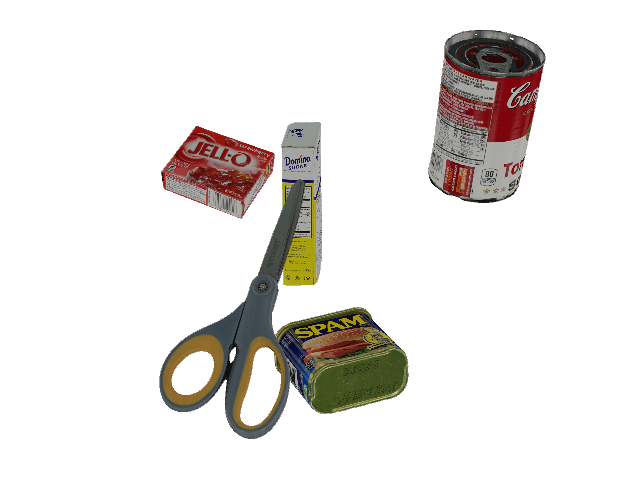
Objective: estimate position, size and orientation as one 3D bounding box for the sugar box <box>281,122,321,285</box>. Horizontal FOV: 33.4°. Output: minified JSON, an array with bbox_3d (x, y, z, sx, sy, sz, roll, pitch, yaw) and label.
[{"bbox_3d":[-0.022,-0.044,1.267,0.048,0.176,0.093,-1,23,5],"label":"sugar box"}]

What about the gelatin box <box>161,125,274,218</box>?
[{"bbox_3d":[-0.100,-0.069,1.046,0.089,0.073,0.030,21,-40,12],"label":"gelatin box"}]

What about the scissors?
[{"bbox_3d":[-0.059,0.042,0.737,0.096,0.201,0.016,-3,-33,5],"label":"scissors"}]

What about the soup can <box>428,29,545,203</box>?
[{"bbox_3d":[0.113,-0.086,0.743,0.068,0.102,0.068,3,35,-2],"label":"soup can"}]

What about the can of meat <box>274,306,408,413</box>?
[{"bbox_3d":[0.019,0.110,0.976,0.102,0.057,0.084,-12,26,-20],"label":"can of meat"}]
